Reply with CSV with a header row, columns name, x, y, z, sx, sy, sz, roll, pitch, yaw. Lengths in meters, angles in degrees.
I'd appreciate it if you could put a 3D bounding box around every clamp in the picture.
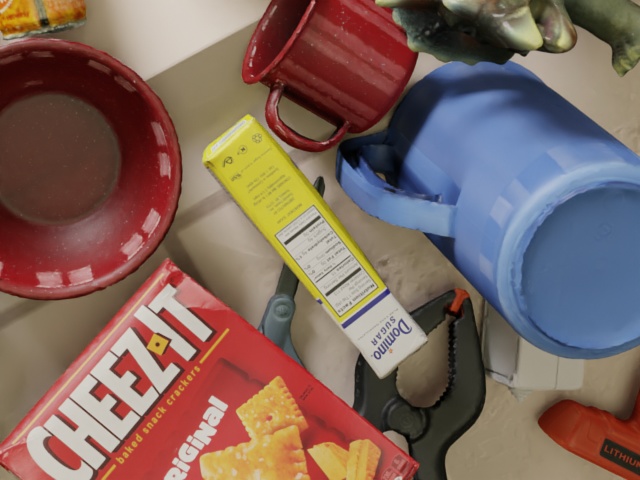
name,x,y,z,sx,sy,sz,roll,pitch,yaw
clamp,0.066,0.136,0.751,0.164,0.036,0.210,32,82,2

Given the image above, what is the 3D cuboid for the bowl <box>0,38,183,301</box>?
name,x,y,z,sx,sy,sz,roll,pitch,yaw
bowl,-0.169,-0.046,0.671,0.162,0.055,0.162,-3,104,-12

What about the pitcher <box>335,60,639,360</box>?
name,x,y,z,sx,sy,sz,roll,pitch,yaw
pitcher,0.114,-0.025,0.640,0.149,0.243,0.145,-41,109,7

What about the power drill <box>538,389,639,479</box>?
name,x,y,z,sx,sy,sz,roll,pitch,yaw
power drill,0.242,0.080,0.790,0.184,0.057,0.188,29,96,-16

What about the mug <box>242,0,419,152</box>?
name,x,y,z,sx,sy,sz,roll,pitch,yaw
mug,0.005,-0.109,0.671,0.081,0.093,0.117,28,69,-22

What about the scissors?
name,x,y,z,sx,sy,sz,roll,pitch,yaw
scissors,-0.015,0.063,0.753,0.096,0.016,0.202,30,96,-19

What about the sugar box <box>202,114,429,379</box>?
name,x,y,z,sx,sy,sz,roll,pitch,yaw
sugar box,-0.004,0.001,0.685,0.048,0.093,0.176,-41,100,2

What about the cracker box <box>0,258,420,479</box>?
name,x,y,z,sx,sy,sz,roll,pitch,yaw
cracker box,-0.068,0.142,0.673,0.213,0.072,0.164,39,70,1
